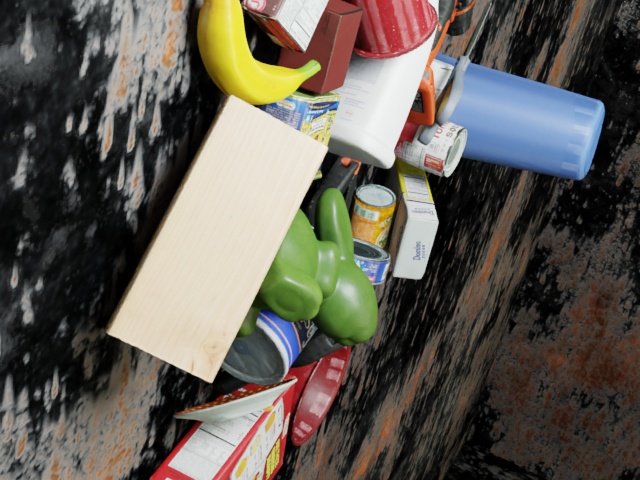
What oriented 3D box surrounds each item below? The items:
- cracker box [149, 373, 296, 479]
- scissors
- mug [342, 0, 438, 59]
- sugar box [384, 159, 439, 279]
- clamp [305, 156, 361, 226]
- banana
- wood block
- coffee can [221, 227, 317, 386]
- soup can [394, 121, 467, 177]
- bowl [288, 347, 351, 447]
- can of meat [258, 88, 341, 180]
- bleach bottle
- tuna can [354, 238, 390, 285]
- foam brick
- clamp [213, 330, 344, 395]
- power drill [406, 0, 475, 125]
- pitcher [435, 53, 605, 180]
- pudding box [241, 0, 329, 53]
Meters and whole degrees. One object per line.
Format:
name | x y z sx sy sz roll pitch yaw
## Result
cracker box | -0.113 0.259 1.192 0.213 0.072 0.164 -50 158 -45
scissors | 0.169 -0.204 1.258 0.202 0.016 0.096 -63 -173 -4
mug | 0.058 -0.242 1.023 0.081 0.093 0.117 67 11 -47
sugar box | 0.115 -0.035 1.396 0.176 0.048 0.093 -99 -162 -56
clamp | -0.008 0.002 1.221 0.210 0.036 0.164 -69 165 12
banana | -0.060 -0.148 0.860 0.069 0.037 0.197 -57 160 4
wood block | -0.084 0.000 0.858 0.206 0.090 0.090 -64 -170 -8
coffee can | -0.045 0.063 1.081 0.140 0.103 0.103 -52 158 -39
soup can | 0.125 -0.127 1.341 0.068 0.102 0.068 -54 159 -33
bowl | -0.019 0.186 1.400 0.162 0.055 0.162 -55 160 -32
can of meat | -0.026 -0.102 1.001 0.102 0.057 0.084 -23 132 -66
bleach bottle | 0.076 -0.204 1.094 0.068 0.103 0.251 32 81 -51
tuna can | 0.043 0.024 1.323 0.086 0.086 0.034 -21 131 -66
foam brick | -0.001 -0.180 0.977 0.051 0.053 0.078 -34 144 -60
clamp | -0.038 0.120 1.145 0.172 0.039 0.120 -19 -157 48
power drill | 0.129 -0.229 1.208 0.184 0.057 0.187 61 45 -68
pitcher | 0.251 -0.164 1.432 0.145 0.243 0.149 72 37 -63
pudding box | -0.017 -0.225 0.898 0.113 0.039 0.090 -64 164 -2
